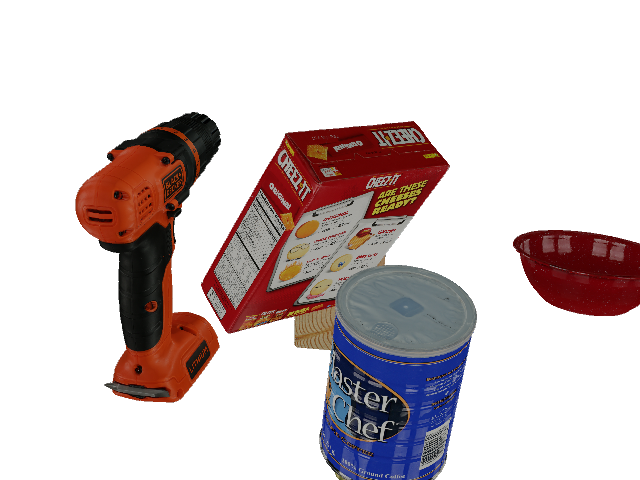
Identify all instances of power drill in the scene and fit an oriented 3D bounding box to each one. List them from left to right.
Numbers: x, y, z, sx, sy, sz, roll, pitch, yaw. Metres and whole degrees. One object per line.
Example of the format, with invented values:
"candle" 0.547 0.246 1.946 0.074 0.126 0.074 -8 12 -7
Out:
"power drill" -0.116 0.010 0.793 0.057 0.188 0.184 4 24 18

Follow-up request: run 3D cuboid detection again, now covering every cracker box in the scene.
"cracker box" -0.001 -0.014 1.015 0.163 0.072 0.214 -11 -34 -40

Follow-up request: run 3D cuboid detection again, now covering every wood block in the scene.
"wood block" 0.028 0.051 1.331 0.091 0.090 0.206 4 22 7

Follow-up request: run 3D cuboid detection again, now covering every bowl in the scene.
"bowl" 0.276 0.037 1.098 0.162 0.055 0.162 4 17 -2

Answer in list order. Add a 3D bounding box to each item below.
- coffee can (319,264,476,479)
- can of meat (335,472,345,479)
"coffee can" 0.056 0.104 0.807 0.103 0.140 0.103 4 34 -3
"can of meat" 0.067 0.197 1.060 0.102 0.084 0.057 7 17 -4
